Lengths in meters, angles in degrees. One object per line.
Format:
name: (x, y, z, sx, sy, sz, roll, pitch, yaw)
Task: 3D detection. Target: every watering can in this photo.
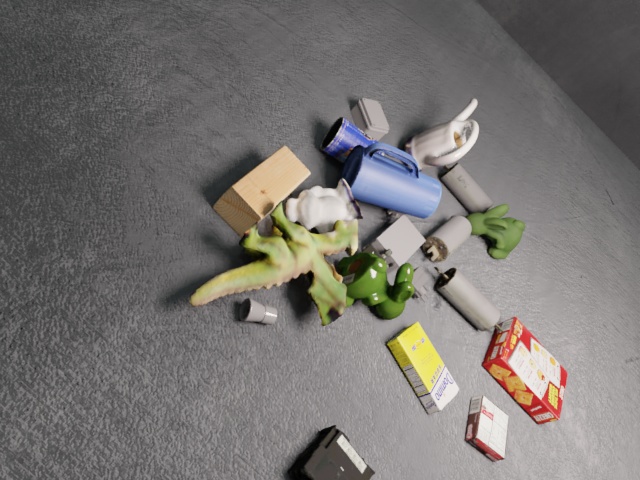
watering can: (0.377, -0.313, 1.563, 0.102, 0.222, 0.356, 56, 36, -24)

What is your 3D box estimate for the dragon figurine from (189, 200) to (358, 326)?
dragon figurine: (-0.044, 0.064, 1.009, 0.243, 0.120, 0.418, 39, 48, 1)

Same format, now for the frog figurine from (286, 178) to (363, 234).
frog figurine: (0.004, -0.060, 1.190, 0.160, 0.121, 0.138, -19, 80, -7)
